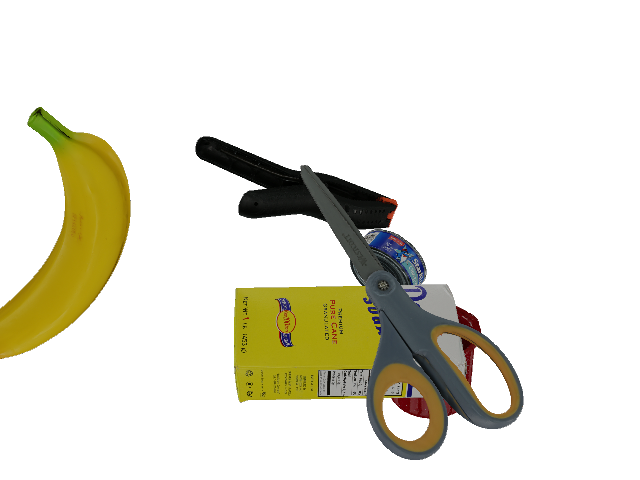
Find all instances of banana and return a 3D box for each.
[{"bbox_3d":[-0.154,0.006,0.633,0.069,0.198,0.037,19,36,-9],"label":"banana"}]

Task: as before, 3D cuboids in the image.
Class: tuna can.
[{"bbox_3d":[0.076,0.030,1.224,0.086,0.086,0.033,0,38,47],"label":"tuna can"}]

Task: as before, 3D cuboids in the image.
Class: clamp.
[{"bbox_3d":[-0.014,-0.043,1.056,0.209,0.036,0.165,15,20,-21],"label":"clamp"}]

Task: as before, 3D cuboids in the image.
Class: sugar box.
[{"bbox_3d":[0.021,0.079,0.839,0.176,0.048,0.093,-3,40,-1],"label":"sugar box"}]

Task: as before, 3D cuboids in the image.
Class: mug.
[{"bbox_3d":[0.115,0.113,1.048,0.093,0.081,0.117,26,42,35],"label":"mug"}]

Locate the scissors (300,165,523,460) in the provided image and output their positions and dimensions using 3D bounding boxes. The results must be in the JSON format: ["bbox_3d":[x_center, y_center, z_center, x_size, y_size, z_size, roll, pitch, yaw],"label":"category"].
[{"bbox_3d":[0.028,0.046,0.626,0.202,0.096,0.016,42,-20,18],"label":"scissors"}]
